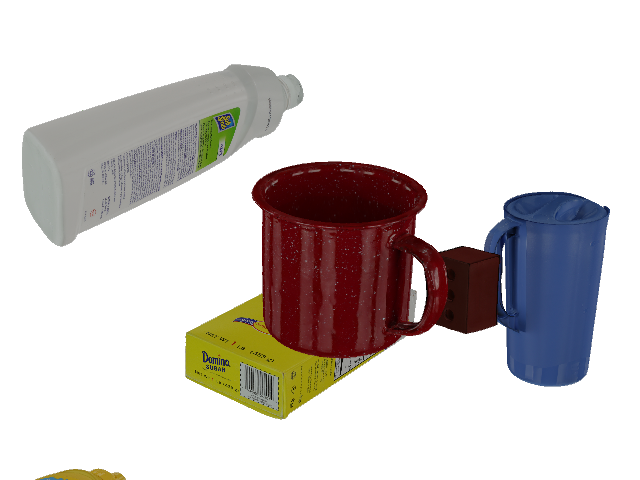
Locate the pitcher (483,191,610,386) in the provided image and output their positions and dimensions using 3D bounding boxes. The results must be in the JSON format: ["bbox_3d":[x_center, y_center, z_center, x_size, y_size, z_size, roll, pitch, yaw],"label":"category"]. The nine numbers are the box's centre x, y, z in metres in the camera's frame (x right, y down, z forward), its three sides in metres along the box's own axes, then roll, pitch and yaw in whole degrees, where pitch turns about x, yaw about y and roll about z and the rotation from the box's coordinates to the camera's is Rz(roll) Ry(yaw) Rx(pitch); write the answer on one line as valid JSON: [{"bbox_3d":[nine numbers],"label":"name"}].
[{"bbox_3d":[0.294,0.066,1.400,0.149,0.243,0.144,5,21,15],"label":"pitcher"}]

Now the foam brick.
[{"bbox_3d":[0.149,0.051,1.104,0.051,0.078,0.053,-14,20,-41],"label":"foam brick"}]

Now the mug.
[{"bbox_3d":[0.019,0.014,0.574,0.117,0.081,0.093,20,30,35],"label":"mug"}]

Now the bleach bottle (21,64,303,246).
[{"bbox_3d":[-0.123,-0.085,0.901,0.250,0.068,0.103,-25,-31,-31],"label":"bleach bottle"}]

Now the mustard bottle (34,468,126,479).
[{"bbox_3d":[-0.221,0.229,0.852,0.096,0.058,0.191,8,15,28],"label":"mustard bottle"}]

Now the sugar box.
[{"bbox_3d":[-0.011,0.069,0.816,0.093,0.048,0.175,19,30,31],"label":"sugar box"}]
